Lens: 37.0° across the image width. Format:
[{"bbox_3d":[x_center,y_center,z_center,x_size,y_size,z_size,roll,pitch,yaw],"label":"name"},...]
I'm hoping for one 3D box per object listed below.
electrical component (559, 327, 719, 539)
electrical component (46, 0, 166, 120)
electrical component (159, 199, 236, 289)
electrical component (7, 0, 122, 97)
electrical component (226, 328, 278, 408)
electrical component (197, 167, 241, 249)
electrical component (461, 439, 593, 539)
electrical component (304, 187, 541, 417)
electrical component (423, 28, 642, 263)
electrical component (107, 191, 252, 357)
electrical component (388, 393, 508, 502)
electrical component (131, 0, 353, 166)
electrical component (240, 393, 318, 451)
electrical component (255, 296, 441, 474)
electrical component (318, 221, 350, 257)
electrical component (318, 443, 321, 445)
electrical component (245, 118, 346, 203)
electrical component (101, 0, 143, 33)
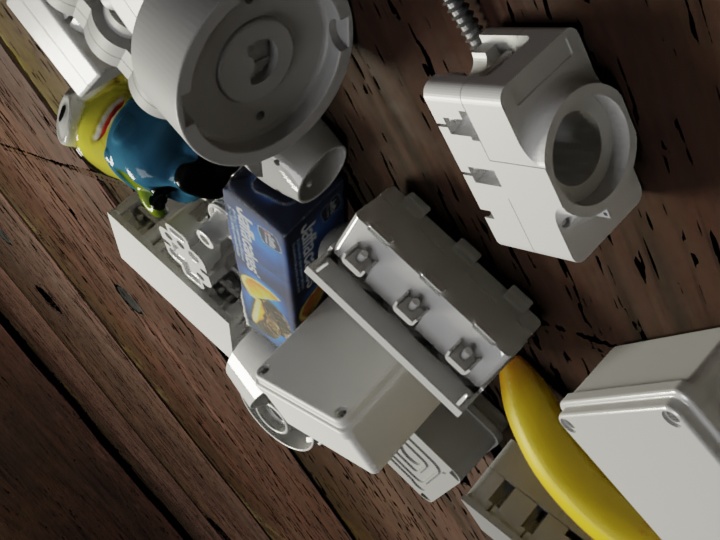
[{"bbox_3d":[0.170,0.088,0.526,0.108,0.056,0.109,49,159,-6],"label":"electrical component"},{"bbox_3d":[-0.143,-0.162,0.676,0.138,0.052,0.074,49,159,-9],"label":"electrical component"},{"bbox_3d":[-0.120,-0.028,0.869,0.058,0.057,0.078,37,157,24],"label":"electrical component"},{"bbox_3d":[-0.189,-0.177,0.741,0.083,0.047,0.076,53,140,-8],"label":"electrical component"},{"bbox_3d":[-0.059,0.074,0.887,0.064,0.099,0.099,46,160,18],"label":"electrical component"},{"bbox_3d":[-0.090,-0.041,0.780,0.048,0.062,0.048,39,158,19],"label":"electrical component"},{"bbox_3d":[0.163,0.194,0.697,0.186,0.060,0.105,36,169,25],"label":"electrical component"},{"bbox_3d":[0.040,0.015,0.629,0.121,0.079,0.063,43,137,8],"label":"electrical component"},{"bbox_3d":[0.077,-0.053,0.455,0.056,0.050,0.089,17,145,52],"label":"electrical component"},{"bbox_3d":[-0.144,-0.003,0.952,0.150,0.062,0.089,41,158,15],"label":"electrical component"},{"bbox_3d":[0.055,0.120,0.803,0.078,0.057,0.113,43,159,8],"label":"electrical component"},{"bbox_3d":[-0.064,-0.114,0.542,0.060,0.108,0.108,40,159,32],"label":"electrical component"},{"bbox_3d":[-0.060,0.113,0.979,0.099,0.064,0.099,30,144,25],"label":"electrical component"},{"bbox_3d":[0.002,0.069,0.741,0.109,0.108,0.056,21,150,49],"label":"electrical component"},{"bbox_3d":[0.000,0.000,0.711,0.048,0.048,0.062,37,164,24],"label":"electrical component"},{"bbox_3d":[-0.043,0.129,1.032,0.065,0.044,0.044,50,160,6],"label":"electrical component"},{"bbox_3d":[-0.050,-0.089,0.643,0.077,0.043,0.079,40,158,16],"label":"electrical component"},{"bbox_3d":[-0.124,-0.180,0.604,0.059,0.054,0.095,11,140,57],"label":"electrical component"}]
